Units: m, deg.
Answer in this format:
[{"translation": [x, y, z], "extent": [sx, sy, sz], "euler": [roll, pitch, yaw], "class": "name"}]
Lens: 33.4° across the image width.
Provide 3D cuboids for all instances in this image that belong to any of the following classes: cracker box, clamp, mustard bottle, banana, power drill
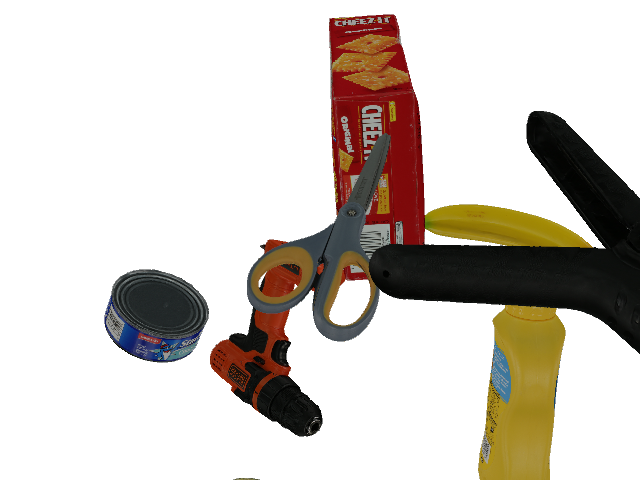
[{"translation": [0.047, -0.089, 0.930], "extent": [0.072, 0.164, 0.213], "euler": [-4, 28, 3], "class": "cracker box"}, {"translation": [0.138, 0.016, 0.489], "extent": [0.210, 0.036, 0.164], "euler": [32, 49, 32], "class": "clamp"}, {"translation": [0.167, 0.117, 0.881], "extent": [0.058, 0.192, 0.096], "euler": [2, 18, 1], "class": "mustard bottle"}, {"translation": [0.191, -0.006, 1.103], "extent": [0.198, 0.037, 0.069], "euler": [10, 36, 19], "class": "banana"}, {"translation": [-0.038, 0.106, 1.202], "extent": [0.057, 0.188, 0.185], "euler": [14, 12, -47], "class": "power drill"}]

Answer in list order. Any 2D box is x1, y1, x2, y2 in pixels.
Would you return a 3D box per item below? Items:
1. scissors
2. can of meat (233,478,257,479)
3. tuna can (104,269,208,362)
[{"translation": [0.002, -0.011, 0.739], "extent": [0.096, 0.016, 0.201], "euler": [1, 44, 1], "class": "scissors"}, {"translation": [-0.030, 0.237, 0.815], "extent": [0.102, 0.084, 0.057], "euler": [9, 14, 9], "class": "can of meat"}, {"translation": [-0.142, 0.065, 0.921], "extent": [0.086, 0.034, 0.086], "euler": [17, 33, -12], "class": "tuna can"}]
